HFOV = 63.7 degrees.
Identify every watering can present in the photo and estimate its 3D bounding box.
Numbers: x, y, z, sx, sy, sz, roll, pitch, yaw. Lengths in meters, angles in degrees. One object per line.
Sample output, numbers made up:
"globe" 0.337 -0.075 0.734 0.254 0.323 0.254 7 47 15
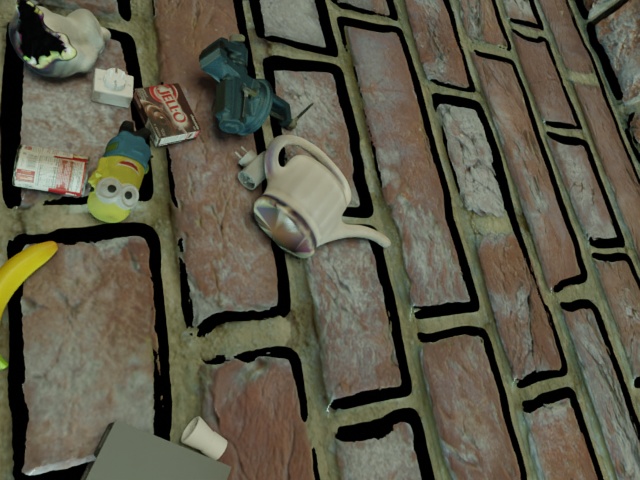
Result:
"watering can" 0.003 -0.052 1.039 0.344 0.103 0.229 47 54 -16

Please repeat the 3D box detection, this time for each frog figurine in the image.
"frog figurine" -0.457 -0.357 0.914 0.137 0.121 0.162 30 22 -8
